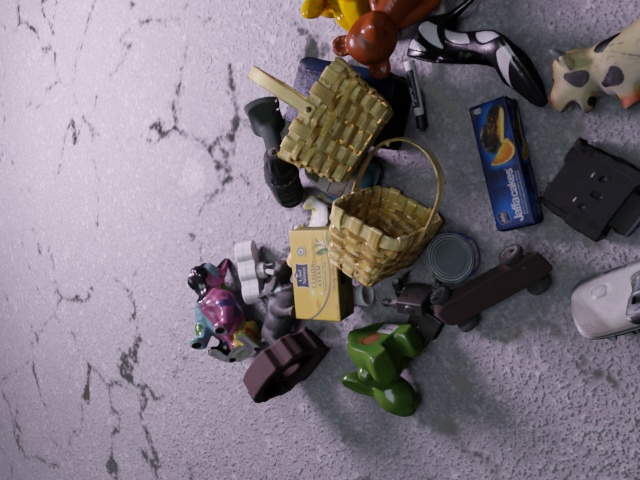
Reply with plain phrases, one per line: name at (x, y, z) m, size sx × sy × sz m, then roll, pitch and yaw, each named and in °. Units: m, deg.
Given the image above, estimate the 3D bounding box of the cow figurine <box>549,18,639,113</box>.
cow figurine at (0.403, -0.242, 0.727) m, size 0.195 × 0.085 × 0.127 m, roll -37°, pitch 79°, yaw 36°

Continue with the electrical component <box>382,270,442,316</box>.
electrical component at (0.168, 0.093, 0.950) m, size 0.102 × 0.078 × 0.045 m, roll 8°, pitch 123°, yaw 42°

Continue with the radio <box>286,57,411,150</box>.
radio at (0.052, -0.255, 0.998) m, size 0.230 × 0.073 × 0.131 m, roll 22°, pitch 107°, yaw 32°

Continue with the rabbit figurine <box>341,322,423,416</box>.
rabbit figurine at (0.111, 0.248, 0.976) m, size 0.159 × 0.121 × 0.170 m, roll -6°, pitch 111°, yaw 45°

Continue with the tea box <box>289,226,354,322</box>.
tea box at (0.005, 0.060, 0.998) m, size 0.098 × 0.068 × 0.169 m, roll -2°, pitch 98°, yaw 28°

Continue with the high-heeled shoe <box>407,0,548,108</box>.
high-heeled shoe at (0.238, -0.271, 0.852) m, size 0.145 × 0.086 × 0.249 m, roll -41°, pitch 65°, yaw 35°

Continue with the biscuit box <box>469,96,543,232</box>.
biscuit box at (0.292, -0.117, 0.837) m, size 0.063 × 0.059 × 0.202 m, roll -15°, pitch 86°, yaw 37°

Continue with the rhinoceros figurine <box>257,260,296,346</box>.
rhinoceros figurine at (-0.079, 0.137, 1.136) m, size 0.112 × 0.073 × 0.190 m, roll 19°, pitch 107°, yaw 36°

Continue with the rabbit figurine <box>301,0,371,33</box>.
rabbit figurine at (0.039, -0.422, 0.958) m, size 0.173 × 0.162 × 0.121 m, roll 37°, pitch 129°, yaw 48°

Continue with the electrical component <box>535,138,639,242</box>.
electrical component at (0.398, -0.065, 0.765) m, size 0.134 × 0.058 × 0.114 m, roll 39°, pitch 118°, yaw 28°

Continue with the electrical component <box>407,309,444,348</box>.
electrical component at (0.189, 0.145, 0.965) m, size 0.063 × 0.021 × 0.094 m, roll 36°, pitch 115°, yaw 29°

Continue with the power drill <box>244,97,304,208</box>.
power drill at (-0.086, -0.177, 1.044) m, size 0.086 × 0.231 × 0.207 m, roll -22°, pitch 64°, yaw -2°

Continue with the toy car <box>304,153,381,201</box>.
toy car at (0.027, -0.131, 1.010) m, size 0.162 × 0.103 × 0.109 m, roll 38°, pitch 115°, yaw 26°

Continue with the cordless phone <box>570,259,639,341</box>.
cordless phone at (0.397, 0.091, 0.701) m, size 0.147 × 0.184 × 0.088 m, roll -29°, pitch 82°, yaw 35°

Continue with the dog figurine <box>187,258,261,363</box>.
dog figurine at (-0.222, 0.150, 1.230) m, size 0.108 × 0.191 × 0.219 m, roll -35°, pitch 42°, yaw 24°

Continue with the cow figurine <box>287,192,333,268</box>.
cow figurine at (-0.002, -0.003, 1.069) m, size 0.098 × 0.068 × 0.167 m, roll 32°, pitch 114°, yaw 24°

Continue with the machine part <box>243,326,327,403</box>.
machine part at (-0.072, 0.253, 1.084) m, size 0.056 × 0.179 × 0.179 m, roll 49°, pitch 120°, yaw 26°

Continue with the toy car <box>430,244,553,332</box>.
toy car at (0.272, 0.077, 0.864) m, size 0.089 × 0.053 × 0.202 m, roll 43°, pitch 123°, yaw -13°

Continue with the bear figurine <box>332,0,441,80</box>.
bear figurine at (0.108, -0.364, 0.839) m, size 0.120 × 0.132 × 0.196 m, roll 36°, pitch 90°, yaw 3°
